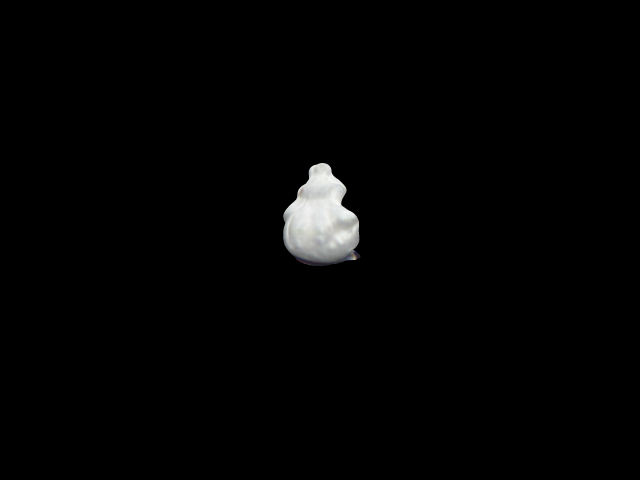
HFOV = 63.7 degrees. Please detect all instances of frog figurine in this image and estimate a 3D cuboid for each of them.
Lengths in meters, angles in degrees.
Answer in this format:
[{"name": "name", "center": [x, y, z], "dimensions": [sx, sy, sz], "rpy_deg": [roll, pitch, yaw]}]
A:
[{"name": "frog figurine", "center": [0.003, -0.043, 0.850], "dimensions": [0.138, 0.157, 0.124], "rpy_deg": [19, 27, 41]}]
